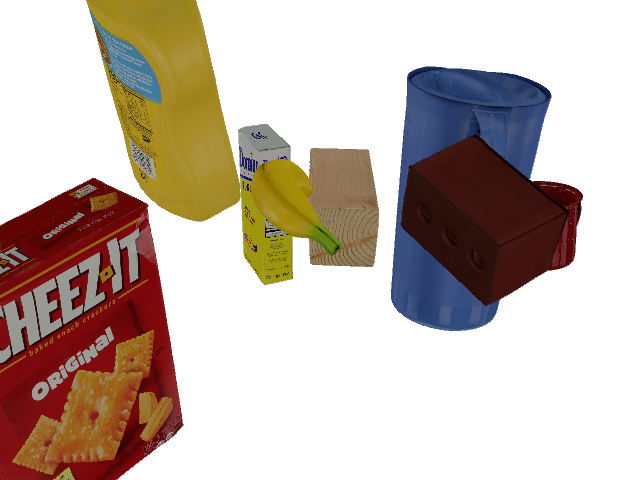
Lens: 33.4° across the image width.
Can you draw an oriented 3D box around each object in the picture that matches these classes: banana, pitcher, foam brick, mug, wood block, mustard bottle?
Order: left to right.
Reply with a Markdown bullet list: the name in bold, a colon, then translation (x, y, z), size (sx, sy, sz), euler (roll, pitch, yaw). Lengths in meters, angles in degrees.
- **mustard bottle**: translation (-0.100, -0.108, 0.646), size (0.058, 0.191, 0.096), euler (-29, 46, -21)
- **banana**: translation (-0.027, -0.035, 0.862), size (0.037, 0.069, 0.198), euler (-41, 17, 7)
- **wood block**: translation (0.030, -0.051, 1.524), size (0.091, 0.090, 0.206), euler (2, 28, -3)
- **pitcher**: translation (0.135, -0.035, 1.019), size (0.145, 0.243, 0.148), euler (24, 30, 36)
- **foam brick**: translation (0.092, -0.012, 0.609), size (0.051, 0.053, 0.078), euler (-27, 54, -26)
- **mug**: translation (0.266, -0.020, 1.255), size (0.117, 0.081, 0.093), euler (-23, 30, -38)

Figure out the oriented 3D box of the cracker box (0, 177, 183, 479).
- **cracker box**: translation (-0.186, 0.088, 0.765), size (0.072, 0.214, 0.163), euler (22, 41, 34)

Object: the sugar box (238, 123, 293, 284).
- **sugar box**: translation (-0.068, -0.045, 1.304), size (0.048, 0.176, 0.093), euler (-12, 26, -17)
